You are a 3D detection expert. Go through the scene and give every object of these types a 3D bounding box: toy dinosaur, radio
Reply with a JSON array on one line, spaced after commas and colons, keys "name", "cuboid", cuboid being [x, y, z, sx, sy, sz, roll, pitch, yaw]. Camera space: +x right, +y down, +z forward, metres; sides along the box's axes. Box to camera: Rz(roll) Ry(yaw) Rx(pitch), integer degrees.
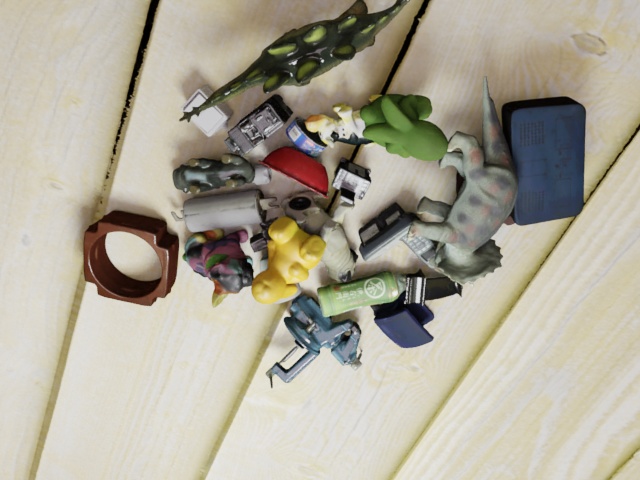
[{"name": "toy dinosaur", "cuboid": [0.293, -0.075, 1.003, 0.192, 0.131, 0.404, 24, 120, 3]}, {"name": "toy dinosaur", "cuboid": [-0.041, -0.331, 0.971, 0.472, 0.199, 0.105, -26, 106, 15]}, {"name": "radio", "cuboid": [0.419, -0.148, 1.008, 0.131, 0.073, 0.229, -8, 116, 9]}]

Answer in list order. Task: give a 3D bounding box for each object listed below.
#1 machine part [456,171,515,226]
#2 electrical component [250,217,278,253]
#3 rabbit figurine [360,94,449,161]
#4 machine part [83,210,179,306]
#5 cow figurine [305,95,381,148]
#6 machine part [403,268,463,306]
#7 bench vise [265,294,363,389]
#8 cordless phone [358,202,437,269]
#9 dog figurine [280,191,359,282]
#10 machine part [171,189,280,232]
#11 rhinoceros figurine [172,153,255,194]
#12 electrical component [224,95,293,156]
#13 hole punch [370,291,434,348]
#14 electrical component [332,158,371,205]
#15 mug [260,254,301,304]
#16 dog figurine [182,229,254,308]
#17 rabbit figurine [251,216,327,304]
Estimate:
[{"name": "machine part", "cuboid": [0.364, -0.112, 1.103, 0.179, 0.056, 0.179, 3, 116, 6]}, {"name": "electrical component", "cuboid": [-0.121, -0.012, 1.184, 0.078, 0.102, 0.045, -21, 107, 5]}, {"name": "rabbit figurine", "cuboid": [0.158, -0.205, 0.964, 0.159, 0.170, 0.121, 16, 110, -36]}, {"name": "machine part", "cuboid": [-0.436, 0.041, 1.249, 0.201, 0.087, 0.201, 12, 114, 1]}, {"name": "cow figurine", "cuboid": [0.058, -0.224, 1.073, 0.167, 0.068, 0.098, -13, 120, 2]}, {"name": "machine part", "cuboid": [0.255, 0.104, 1.202, 0.139, 0.039, 0.084, -3, 104, -14]}, {"name": "bench vise", "cuboid": [-0.022, 0.257, 1.271, 0.240, 0.129, 0.223, -44, 96, 4]}, {"name": "cordless phone", "cuboid": [0.184, 0.021, 1.179, 0.146, 0.089, 0.184, -37, 124, 18]}, {"name": "dog figurine", "cuboid": [-0.003, -0.001, 1.183, 0.173, 0.121, 0.190, 29, 141, 31]}, {"name": "machine part", "cuboid": [-0.208, -0.063, 1.179, 0.243, 0.079, 0.079, -8, 113, 10]}, {"name": "rhinoceros figurine", "cuboid": [-0.231, -0.140, 1.129, 0.190, 0.112, 0.073, -6, 101, 21]}, {"name": "electrical component", "cuboid": [-0.127, -0.227, 1.074, 0.134, 0.115, 0.058, -33, 105, 17]}, {"name": "hole punch", "cuboid": [0.195, 0.195, 1.248, 0.116, 0.092, 0.142, -38, 109, 24]}, {"name": "electrical component", "cuboid": [0.063, -0.119, 1.099, 0.075, 0.119, 0.047, 25, 115, -3]}, {"name": "mug", "cuboid": [-0.102, 0.086, 1.225, 0.081, 0.109, 0.107, -16, 100, 22]}, {"name": "dog figurine", "cuboid": [-0.227, 0.058, 1.160, 0.192, 0.219, 0.108, 2, 111, 5]}, {"name": "rabbit figurine", "cuboid": [-0.084, 0.060, 1.099, 0.122, 0.173, 0.162, 33, 152, 3]}]
